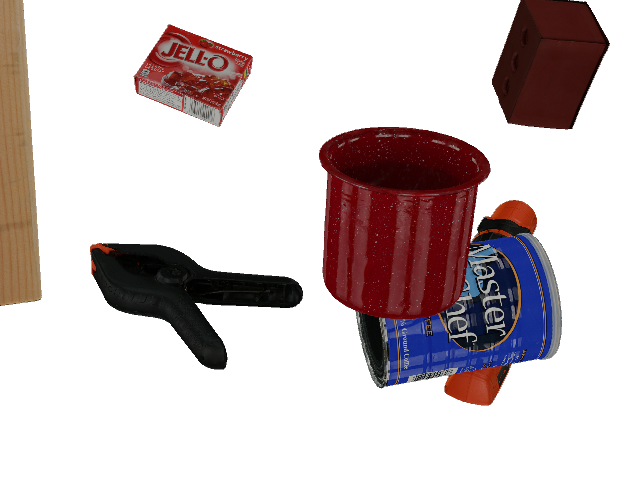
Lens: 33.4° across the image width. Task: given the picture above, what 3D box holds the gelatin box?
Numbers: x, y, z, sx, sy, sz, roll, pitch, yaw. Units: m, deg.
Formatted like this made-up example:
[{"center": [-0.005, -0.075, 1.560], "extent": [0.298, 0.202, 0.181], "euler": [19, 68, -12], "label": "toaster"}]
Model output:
[{"center": [-0.118, -0.155, 0.995], "extent": [0.089, 0.073, 0.030], "euler": [23, -32, 5], "label": "gelatin box"}]

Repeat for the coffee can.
[{"center": [0.106, 0.055, 0.846], "extent": [0.140, 0.103, 0.103], "euler": [-9, 1, -8], "label": "coffee can"}]

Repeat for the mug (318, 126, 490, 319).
[{"center": [0.047, -0.014, 0.606], "extent": [0.093, 0.081, 0.117], "euler": [11, 28, 15], "label": "mug"}]

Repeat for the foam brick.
[{"center": [0.161, -0.126, 0.758], "extent": [0.051, 0.053, 0.078], "euler": [1, -45, -13], "label": "foam brick"}]

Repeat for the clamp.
[{"center": [-0.102, 0.037, 0.833], "extent": [0.172, 0.039, 0.120], "euler": [27, 30, 29], "label": "clamp"}]

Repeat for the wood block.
[{"center": [-0.219, -0.069, 0.620], "extent": [0.090, 0.206, 0.090], "euler": [-7, 27, -23], "label": "wood block"}]

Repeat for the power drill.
[{"center": [0.170, 0.069, 1.076], "extent": [0.057, 0.188, 0.184], "euler": [16, 28, 18], "label": "power drill"}]
